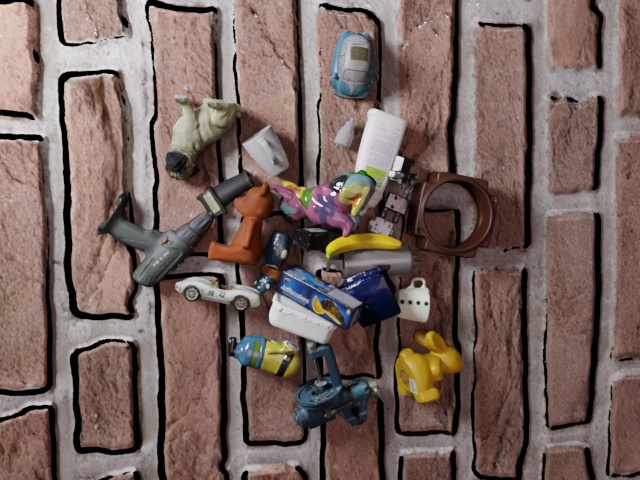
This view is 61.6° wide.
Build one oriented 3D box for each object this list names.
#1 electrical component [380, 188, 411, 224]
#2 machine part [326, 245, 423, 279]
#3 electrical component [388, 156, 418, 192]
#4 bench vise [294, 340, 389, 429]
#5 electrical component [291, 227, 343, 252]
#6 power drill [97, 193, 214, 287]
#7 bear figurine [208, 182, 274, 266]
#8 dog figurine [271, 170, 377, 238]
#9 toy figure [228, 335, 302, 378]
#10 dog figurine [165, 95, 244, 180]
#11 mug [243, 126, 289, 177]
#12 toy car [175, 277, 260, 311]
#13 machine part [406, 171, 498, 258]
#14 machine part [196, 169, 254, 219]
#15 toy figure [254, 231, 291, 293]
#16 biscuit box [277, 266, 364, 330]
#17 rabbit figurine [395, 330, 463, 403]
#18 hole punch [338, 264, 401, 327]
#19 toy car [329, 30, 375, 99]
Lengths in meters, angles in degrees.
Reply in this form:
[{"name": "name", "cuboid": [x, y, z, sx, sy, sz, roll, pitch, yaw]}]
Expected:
[{"name": "electrical component", "cuboid": [0.190, -0.092, 1.347, 0.063, 0.021, 0.094, 23, 90, -7]}, {"name": "machine part", "cuboid": [0.136, 0.053, 1.319, 0.243, 0.079, 0.079, -3, 93, -7]}, {"name": "electrical component", "cuboid": [0.206, -0.163, 1.310, 0.045, 0.102, 0.078, 24, 98, 30]}, {"name": "bench vise", "cuboid": [0.030, 0.345, 1.299, 0.224, 0.129, 0.240, -16, 103, -3]}, {"name": "electrical component", "cuboid": [-0.003, -0.004, 1.297, 0.119, 0.075, 0.047, -2, 105, -42]}, {"name": "power drill", "cuboid": [-0.391, -0.022, 1.253, 0.207, 0.086, 0.232, 36, 91, -15]}, {"name": "bear figurine", "cuboid": [-0.180, -0.041, 1.254, 0.132, 0.120, 0.195, 8, 91, -5]}, {"name": "dog figurine", "cuboid": [0.002, -0.106, 1.259, 0.219, 0.108, 0.191, 26, 115, 6]}, {"name": "toy figure", "cuboid": [-0.133, 0.278, 1.296, 0.180, 0.082, 0.089, 11, 103, -12]}, {"name": "dog figurine", "cuboid": [-0.271, -0.232, 1.253, 0.172, 0.121, 0.190, 5, 106, -4]}, {"name": "mug", "cuboid": [-0.117, -0.204, 1.264, 0.081, 0.110, 0.107, -38, 110, -8]}, {"name": "toy car", "cuboid": [-0.241, 0.124, 1.276, 0.202, 0.073, 0.056, 13, 95, -8]}, {"name": "machine part", "cuboid": [0.328, -0.062, 1.335, 0.201, 0.087, 0.201, 10, 93, -8]}, {"name": "machine part", "cuboid": [-0.221, -0.114, 1.286, 0.139, 0.039, 0.084, -37, 89, -2]}, {"name": "toy figure", "cuboid": [-0.112, 0.056, 1.295, 0.058, 0.064, 0.154, 17, 89, -17]}, {"name": "biscuit box", "cuboid": [-0.002, 0.134, 1.266, 0.203, 0.059, 0.062, 27, 112, 23]}, {"name": "rabbit figurine", "cuboid": [0.277, 0.307, 1.349, 0.173, 0.122, 0.162, -12, 85, -21]}, {"name": "hole punch", "cuboid": [0.124, 0.136, 1.284, 0.142, 0.092, 0.115, -23, 129, 17]}, {"name": "toy car", "cuboid": [0.085, -0.422, 1.277, 0.109, 0.103, 0.161, 6, 94, -9]}]
